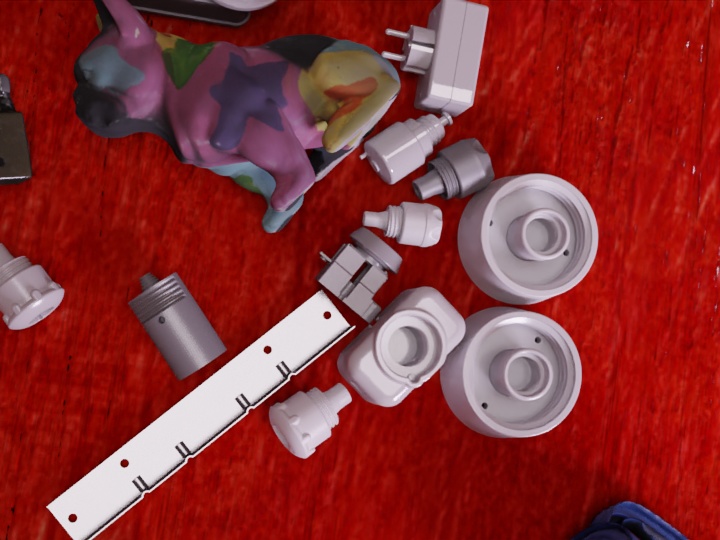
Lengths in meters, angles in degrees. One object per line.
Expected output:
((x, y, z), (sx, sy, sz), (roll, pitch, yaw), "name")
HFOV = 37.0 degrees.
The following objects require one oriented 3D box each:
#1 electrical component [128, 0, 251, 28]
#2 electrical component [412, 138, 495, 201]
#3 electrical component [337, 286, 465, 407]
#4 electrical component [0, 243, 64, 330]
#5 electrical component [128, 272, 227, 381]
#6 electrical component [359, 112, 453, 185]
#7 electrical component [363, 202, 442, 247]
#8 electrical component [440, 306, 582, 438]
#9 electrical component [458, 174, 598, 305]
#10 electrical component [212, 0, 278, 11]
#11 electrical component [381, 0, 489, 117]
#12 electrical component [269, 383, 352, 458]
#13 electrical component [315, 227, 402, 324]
((-0.136, -0.236, 0.824), (0.113, 0.057, 0.078), (7, 85, -11), "electrical component")
((0.073, -0.076, 0.865), (0.062, 0.043, 0.043), (-26, 92, -11), "electrical component")
((0.033, 0.059, 0.840), (0.095, 0.059, 0.053), (-44, 96, -11), "electrical component")
((-0.253, 0.009, 0.793), (0.048, 0.048, 0.062), (-37, 88, -11), "electrical component")
((-0.141, 0.038, 0.813), (0.043, 0.043, 0.081), (-33, 93, -12), "electrical component")
((0.040, -0.101, 0.861), (0.078, 0.040, 0.040), (-34, 94, -12), "electrical component")
((0.033, -0.038, 0.859), (0.061, 0.035, 0.035), (6, 85, -9), "electrical component")
((0.124, 0.082, 0.857), (0.108, 0.060, 0.108), (1, 86, -12), "electrical component")
((0.139, -0.027, 0.867), (0.108, 0.060, 0.108), (1, 86, -12), "electrical component")
((-0.083, -0.233, 0.778), (0.080, 0.051, 0.080), (1, 87, -12), "electrical component")
((0.055, -0.175, 0.865), (0.076, 0.047, 0.083), (11, 84, -11), "electrical component")
((-0.036, 0.111, 0.831), (0.062, 0.048, 0.048), (-34, 94, -19), "electrical component")
((0.000, 0.000, 0.845), (0.066, 0.048, 0.055), (40, 87, -7), "electrical component")
